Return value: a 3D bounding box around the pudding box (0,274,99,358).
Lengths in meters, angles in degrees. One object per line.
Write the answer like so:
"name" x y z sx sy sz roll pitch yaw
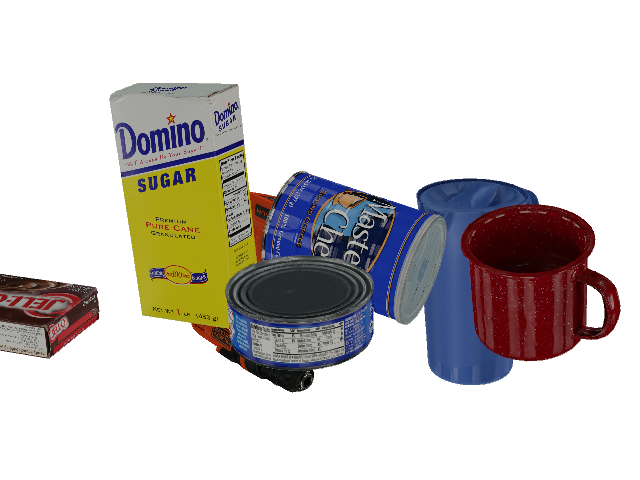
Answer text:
"pudding box" -0.276 0.068 0.988 0.114 0.039 0.090 5 20 18

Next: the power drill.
"power drill" -0.054 0.053 1.164 0.185 0.188 0.057 27 11 39

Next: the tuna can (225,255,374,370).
"tuna can" -0.011 0.041 0.618 0.086 0.034 0.086 -2 23 1

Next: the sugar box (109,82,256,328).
"sugar box" -0.099 -0.027 0.790 0.093 0.176 0.048 5 23 30

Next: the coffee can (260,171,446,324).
"coffee can" 0.031 0.005 0.975 0.140 0.103 0.102 19 7 20

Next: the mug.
"mug" 0.159 0.035 0.761 0.117 0.081 0.093 18 41 36

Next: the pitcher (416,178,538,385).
"pitcher" 0.196 0.049 1.330 0.149 0.243 0.145 1 21 10
